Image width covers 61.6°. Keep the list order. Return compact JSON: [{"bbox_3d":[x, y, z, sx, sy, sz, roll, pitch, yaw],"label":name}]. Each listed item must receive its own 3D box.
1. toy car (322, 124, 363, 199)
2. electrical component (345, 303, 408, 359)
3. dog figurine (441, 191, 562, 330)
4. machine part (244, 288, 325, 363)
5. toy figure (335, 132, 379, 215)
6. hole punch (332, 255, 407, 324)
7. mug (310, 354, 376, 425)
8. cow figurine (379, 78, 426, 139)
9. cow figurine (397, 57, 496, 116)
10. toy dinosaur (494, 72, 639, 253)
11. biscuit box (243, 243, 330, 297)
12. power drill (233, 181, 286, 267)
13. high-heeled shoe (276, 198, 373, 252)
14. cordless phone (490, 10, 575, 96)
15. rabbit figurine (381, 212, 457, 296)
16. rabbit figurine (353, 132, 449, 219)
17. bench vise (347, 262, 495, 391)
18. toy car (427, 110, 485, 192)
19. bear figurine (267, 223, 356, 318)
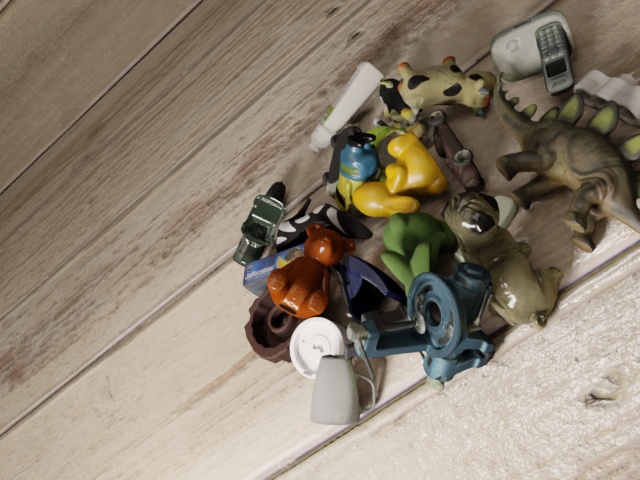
[{"bbox_3d":[0.057,-0.186,1.243,0.074,0.056,0.202,-18,48,40],"label":"toy car"},{"bbox_3d":[0.091,0.159,0.893,0.119,0.074,0.048,-16,42,-12],"label":"electrical component"},{"bbox_3d":[0.262,0.031,0.787,0.121,0.190,0.172,-44,42,7],"label":"dog figurine"},{"bbox_3d":[-0.072,0.162,1.088,0.179,0.056,0.179,-23,48,28],"label":"machine part"},{"bbox_3d":[0.076,-0.135,1.109,0.082,0.179,0.089,-11,36,-15],"label":"toy figure"},{"bbox_3d":[0.094,0.083,0.949,0.092,0.142,0.116,-31,57,23],"label":"hole punch"},{"bbox_3d":[0.037,0.244,0.888,0.110,0.081,0.107,-2,84,5],"label":"mug"},{"bbox_3d":[0.181,-0.291,1.176,0.068,0.098,0.167,-28,43,6],"label":"cow figurine"},{"bbox_3d":[0.263,-0.307,1.087,0.195,0.085,0.127,-6,53,-3],"label":"cow figurine"},{"bbox_3d":[0.396,-0.136,0.870,0.198,0.105,0.472,-37,50,3],"label":"toy dinosaur"},{"bbox_3d":[-0.075,0.064,1.161,0.203,0.062,0.059,-20,47,30],"label":"biscuit box"},{"bbox_3d":[-0.130,-0.049,1.226,0.232,0.086,0.207,-65,12,-8],"label":"power drill"},{"bbox_3d":[-0.002,-0.003,1.143,0.249,0.086,0.145,29,91,49],"label":"high-heeled shoe"},{"bbox_3d":[0.408,-0.329,1.020,0.147,0.088,0.184,-16,54,32],"label":"cordless phone"},{"bbox_3d":[0.175,0.040,0.909,0.121,0.159,0.170,-20,63,18],"label":"rabbit figurine"},{"bbox_3d":[0.152,-0.095,1.043,0.173,0.121,0.162,-27,64,3],"label":"rabbit figurine"},{"bbox_3d":[0.144,0.134,0.769,0.129,0.240,0.223,-118,33,-41],"label":"bench vise"},{"bbox_3d":[0.253,-0.170,1.026,0.053,0.089,0.202,-32,45,14],"label":"toy car"},{"bbox_3d":[-0.008,0.047,1.007,0.196,0.120,0.132,-57,-4,-21],"label":"bear figurine"}]
